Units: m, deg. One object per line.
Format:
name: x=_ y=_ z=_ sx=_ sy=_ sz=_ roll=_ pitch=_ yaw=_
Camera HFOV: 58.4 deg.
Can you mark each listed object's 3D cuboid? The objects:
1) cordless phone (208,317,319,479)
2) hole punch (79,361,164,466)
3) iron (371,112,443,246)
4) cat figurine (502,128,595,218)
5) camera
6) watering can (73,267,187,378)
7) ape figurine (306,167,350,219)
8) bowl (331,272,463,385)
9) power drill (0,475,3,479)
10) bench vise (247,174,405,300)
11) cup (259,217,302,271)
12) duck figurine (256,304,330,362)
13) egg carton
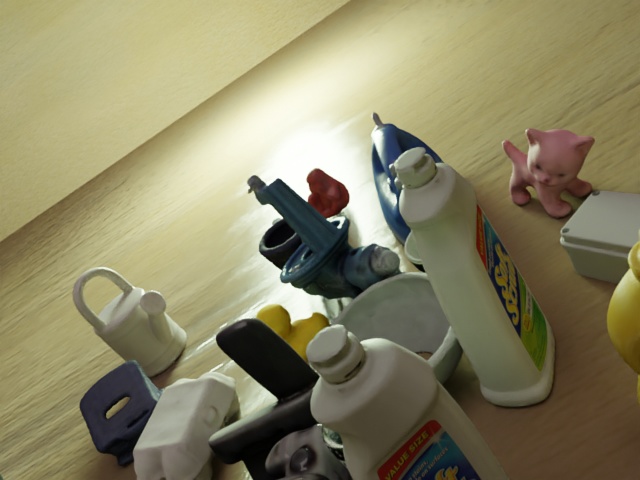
cordless phone: x=-0.069 y=0.160 z=0.600 sx=0.147 sy=0.185 sz=0.094 roll=-30 pitch=28 yaw=10
hole punch: x=-0.271 y=0.239 z=0.804 sx=0.109 sy=0.091 sz=0.100 roll=-40 pitch=28 yaw=-7
iron: x=0.122 y=-0.087 z=0.817 sx=0.118 sy=0.142 sz=0.258 roll=-29 pitch=28 yaw=14
cat figurine: x=0.270 y=-0.094 z=0.688 sx=0.067 sy=0.118 sz=0.127 roll=-41 pitch=28 yaw=-9
camera: x=-0.035 y=0.251 z=0.512 sx=0.136 sy=0.101 sz=0.143 roll=-28 pitch=28 yaw=14
watering can: x=-0.306 y=0.121 z=0.917 sx=0.172 sy=0.194 sz=0.101 roll=-27 pitch=29 yaw=16
ape figurine: x=0.007 y=-0.086 z=0.999 sx=0.076 sy=0.092 sz=0.077 roll=-43 pitch=28 yaw=-13
bowl: x=0.088 y=0.117 z=0.610 sx=0.167 sy=0.075 sz=0.167 roll=-27 pitch=29 yaw=17
power drill: x=-0.337 y=0.349 z=0.581 sx=0.075 sy=0.209 sz=0.229 roll=-37 pitch=28 yaw=-3
bench vise: x=0.011 y=-0.006 z=0.730 sx=0.206 sy=0.220 sz=0.121 roll=-12 pitch=36 yaw=38
cup: x=-0.037 y=0.016 z=0.886 sx=0.091 sy=0.095 sz=0.117 roll=-37 pitch=28 yaw=-1
duck figurine: x=-0.044 y=0.117 z=0.746 sx=0.104 sy=0.086 sz=0.077 roll=-30 pitch=28 yaw=10
egg carton: x=-0.162 y=0.236 z=0.711 sx=0.107 sy=0.069 sz=0.150 roll=-19 pitch=32 yaw=29
